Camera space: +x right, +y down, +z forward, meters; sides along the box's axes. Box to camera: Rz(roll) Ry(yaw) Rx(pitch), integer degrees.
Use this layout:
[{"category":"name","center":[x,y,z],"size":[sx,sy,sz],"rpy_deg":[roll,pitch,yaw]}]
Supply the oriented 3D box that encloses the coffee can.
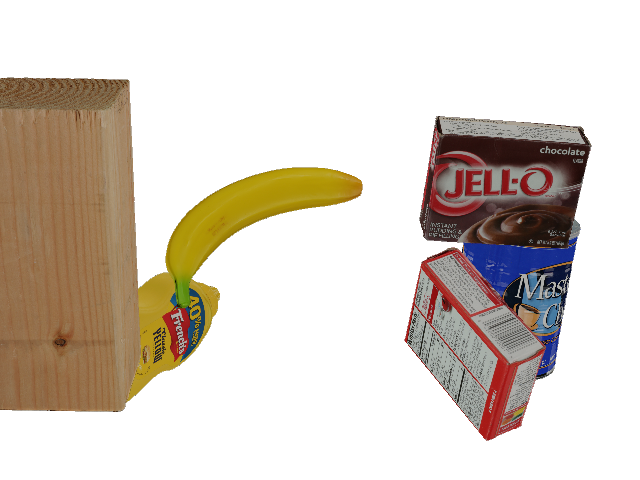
[{"category":"coffee can","center":[0.177,0.045,0.989],"size":[0.103,0.140,0.103],"rpy_deg":[6,17,-2]}]

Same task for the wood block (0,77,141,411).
[{"category":"wood block","center":[-0.174,0.002,0.712],"size":[0.091,0.206,0.090],"rpy_deg":[1,21,-1]}]

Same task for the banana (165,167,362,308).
[{"category":"banana","center":[-0.057,-0.019,0.883],"size":[0.197,0.069,0.037],"rpy_deg":[-34,-6,-23]}]

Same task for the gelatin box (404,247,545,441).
[{"category":"gelatin box","center":[0.088,0.060,0.624],"size":[0.030,0.073,0.089],"rpy_deg":[-20,50,-23]}]

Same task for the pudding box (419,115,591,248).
[{"category":"pudding box","center":[0.136,-0.043,0.797],"size":[0.113,0.090,0.039],"rpy_deg":[2,33,-3]}]

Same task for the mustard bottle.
[{"category":"mustard bottle","center":[-0.157,0.084,1.034],"size":[0.058,0.096,0.191],"rpy_deg":[11,22,26]}]
